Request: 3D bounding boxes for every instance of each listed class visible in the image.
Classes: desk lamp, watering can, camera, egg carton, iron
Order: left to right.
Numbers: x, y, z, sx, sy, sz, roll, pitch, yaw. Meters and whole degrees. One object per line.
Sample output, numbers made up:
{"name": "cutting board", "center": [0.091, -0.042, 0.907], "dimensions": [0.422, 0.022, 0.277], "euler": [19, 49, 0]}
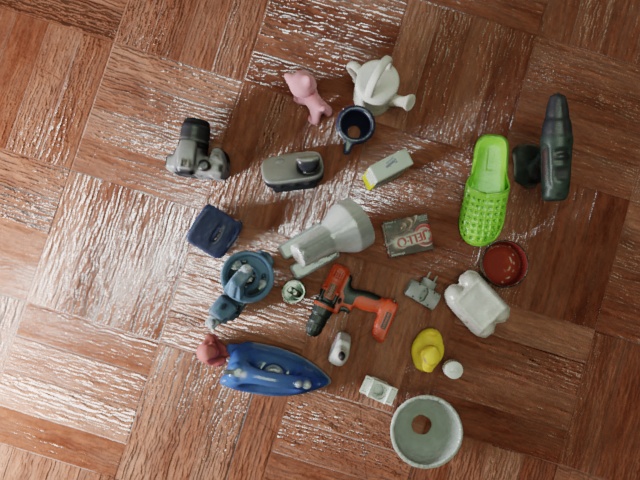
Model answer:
{"name": "camera", "center": [-0.285, -0.216, 1.352], "dimensions": [0.143, 0.101, 0.137], "euler": [8, 86, 0]}
{"name": "iron", "center": [-0.099, 0.309, 1.303], "dimensions": [0.258, 0.141, 0.119], "euler": [10, 86, 0]}
{"name": "desk lamp", "center": [0.012, 0.005, 1.287], "dimensions": [0.203, 0.213, 0.118], "euler": [-31, 87, -2]}
{"name": "watering can", "center": [0.140, -0.360, 1.321], "dimensions": [0.173, 0.194, 0.101], "euler": [13, 86, 0]}
{"name": "egg carton", "center": [0.370, 0.152, 1.357], "dimensions": [0.107, 0.069, 0.150], "euler": [-44, 88, -3]}

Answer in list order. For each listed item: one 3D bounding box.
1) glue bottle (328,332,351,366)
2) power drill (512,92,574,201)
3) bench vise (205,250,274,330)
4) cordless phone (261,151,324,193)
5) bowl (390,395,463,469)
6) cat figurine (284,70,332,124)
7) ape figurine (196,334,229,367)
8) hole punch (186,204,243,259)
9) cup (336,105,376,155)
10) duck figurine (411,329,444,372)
{"name": "glue bottle", "center": [0.047, 0.252, 1.293], "dimensions": [0.037, 0.173, 0.078], "euler": [19, 86, 1]}
{"name": "power drill", "center": [0.512, -0.197, 1.311], "dimensions": [0.075, 0.208, 0.230], "euler": [-4, 87, -1]}
{"name": "bench vise", "center": [-0.176, 0.116, 1.274], "dimensions": [0.121, 0.219, 0.207], "euler": [20, 86, 1]}
{"name": "cordless phone", "center": [-0.063, -0.170, 1.310], "dimensions": [0.147, 0.185, 0.094], "euler": [-11, 87, -1]}
{"name": "bowl", "center": [0.242, 0.439, 1.335], "dimensions": [0.167, 0.074, 0.167], "euler": [0, 87, -1]}
{"name": "cat figurine", "center": [-0.026, -0.348, 1.355], "dimensions": [0.067, 0.117, 0.128], "euler": [-39, 88, -3]}
{"name": "ape figurine", "center": [-0.253, 0.259, 1.328], "dimensions": [0.076, 0.092, 0.078], "euler": [-5, 87, -1]}
{"name": "hole punch", "center": [-0.246, -0.020, 1.345], "dimensions": [0.101, 0.091, 0.109], "euler": [32, 87, 1]}
{"name": "cup", "center": [0.079, -0.252, 1.363], "dimensions": [0.091, 0.095, 0.118], "euler": [18, 86, 0]}
{"name": "duck figurine", "center": [0.258, 0.261, 1.340], "dimensions": [0.077, 0.086, 0.105], "euler": [14, 86, 0]}
